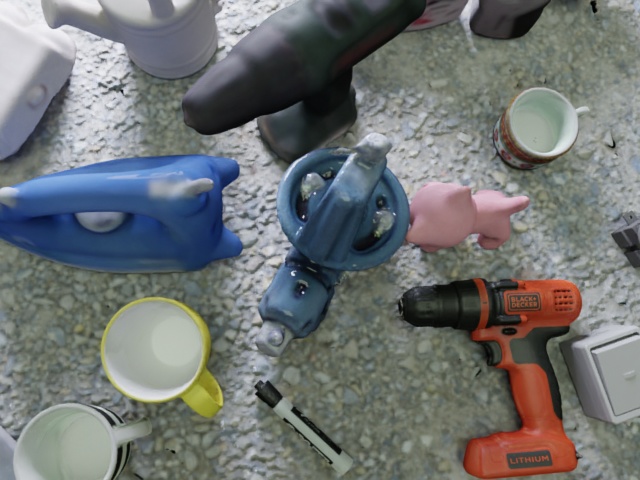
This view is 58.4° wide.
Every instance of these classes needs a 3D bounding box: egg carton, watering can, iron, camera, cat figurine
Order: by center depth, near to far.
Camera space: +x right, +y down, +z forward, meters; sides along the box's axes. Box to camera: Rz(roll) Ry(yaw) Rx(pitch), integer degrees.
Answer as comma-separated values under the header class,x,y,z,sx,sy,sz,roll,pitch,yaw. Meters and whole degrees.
class,x,y,z,sx,sy,sz,roll,pitch,yaw
iron,-0.203,-0.030,0.517,0.258,0.141,0.119,-3,82,-4
watering can,-0.160,-0.228,0.520,0.173,0.194,0.101,-43,86,-8
cat figurine,0.136,-0.026,0.550,0.128,0.117,0.067,-6,82,-4
egg carton,-0.314,-0.156,0.563,0.107,0.069,0.150,28,81,1
camera,0.238,-0.296,0.603,0.137,0.100,0.143,10,82,-2

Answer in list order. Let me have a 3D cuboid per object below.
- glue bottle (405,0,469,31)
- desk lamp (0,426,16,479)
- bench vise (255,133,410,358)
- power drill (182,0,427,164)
class,x,y,z,sx,sy,sz,roll,pitch,yaw
glue bottle,0.123,-0.264,0.554,0.078,0.173,0.037,-19,83,-6
desk lamp,-0.326,0.199,0.440,0.203,0.213,0.118,41,82,3
bench vise,0.016,0.004,0.487,0.121,0.219,0.207,10,81,-2
power drill,-0.012,-0.141,0.511,0.230,0.208,0.075,-41,86,-8
